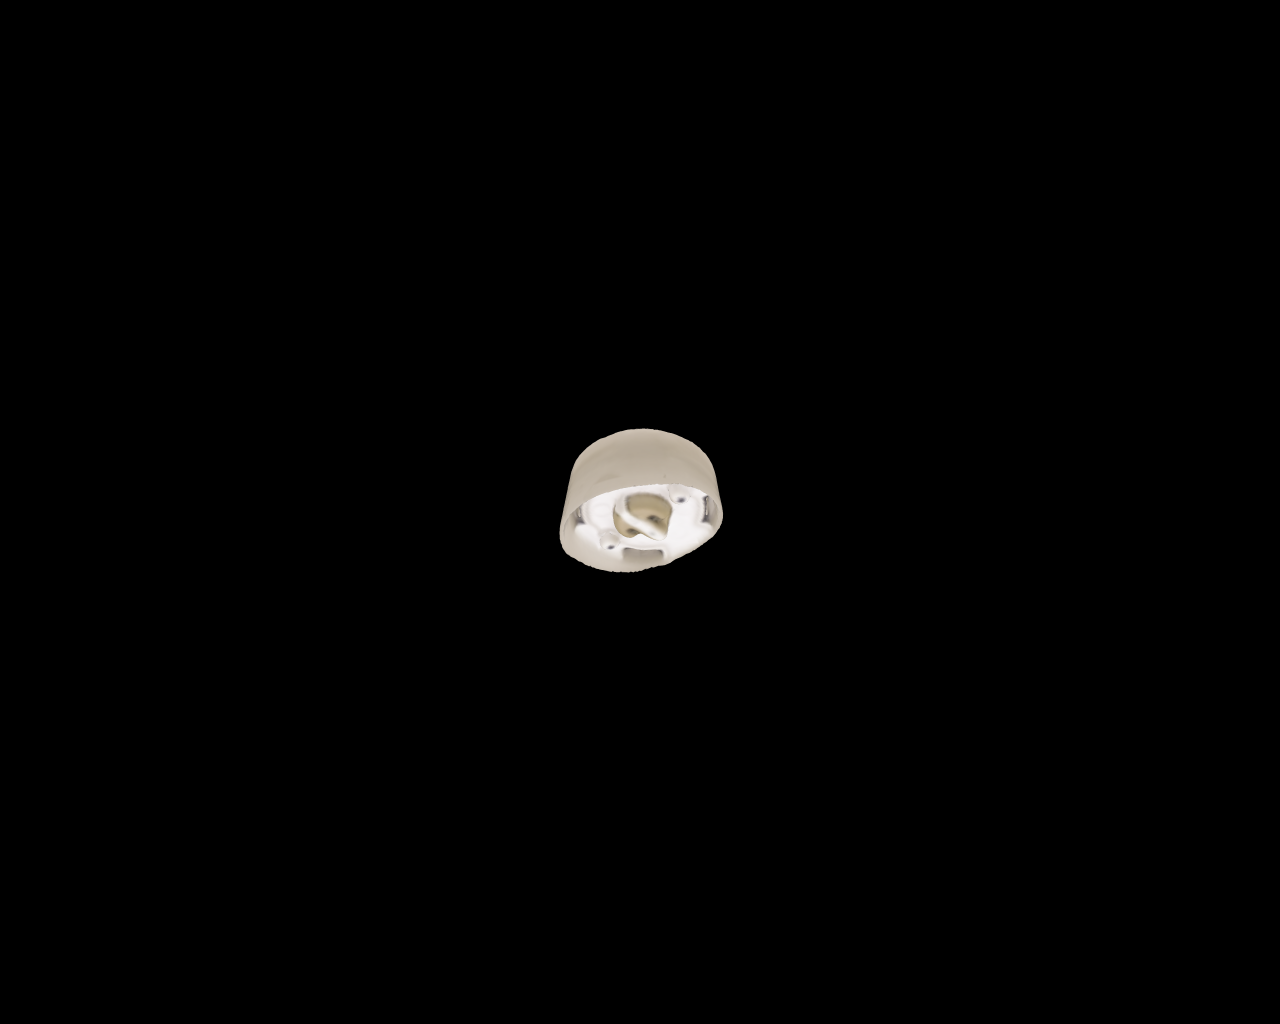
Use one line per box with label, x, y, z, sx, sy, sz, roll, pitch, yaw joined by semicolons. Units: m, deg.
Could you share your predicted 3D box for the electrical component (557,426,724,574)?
electrical component;0.001;-0.003;0.650;0.099;0.064;0.099;0;-42;0
